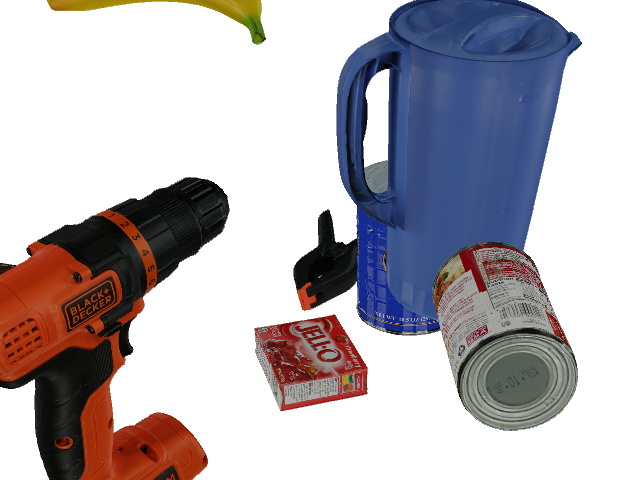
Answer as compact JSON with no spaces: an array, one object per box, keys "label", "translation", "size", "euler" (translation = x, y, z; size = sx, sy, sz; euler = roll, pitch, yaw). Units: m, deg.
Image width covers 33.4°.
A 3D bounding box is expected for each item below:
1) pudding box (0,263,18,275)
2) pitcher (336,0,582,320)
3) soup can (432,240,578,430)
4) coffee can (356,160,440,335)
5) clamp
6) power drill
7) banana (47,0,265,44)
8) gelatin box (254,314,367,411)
[{"label":"pudding box","translation":[-0.282,0.057,0.980],"size":[0.114,0.039,0.090],"euler":[5,21,17]},{"label":"pitcher","translation":[0.102,-0.059,0.831],"size":[0.149,0.243,0.144],"euler":[16,35,20]},{"label":"soup can","translation":[0.106,0.053,0.621],"size":[0.068,0.068,0.102],"euler":[0,28,-2]},{"label":"coffee can","translation":[0.085,0.005,1.022],"size":[0.103,0.140,0.103],"euler":[-1,27,0]},{"label":"clamp","translation":[0.030,0.018,1.229],"size":[0.120,0.039,0.171],"euler":[-6,36,28]},{"label":"power drill","translation":[-0.116,0.071,0.623],"size":[0.057,0.188,0.184],"euler":[22,41,38]},{"label":"banana","translation":[-0.130,-0.208,0.888],"size":[0.198,0.069,0.037],"euler":[11,-41,16]},{"label":"gelatin box","translation":[-0.009,0.097,0.873],"size":[0.073,0.030,0.089],"euler":[-9,28,-14]}]
